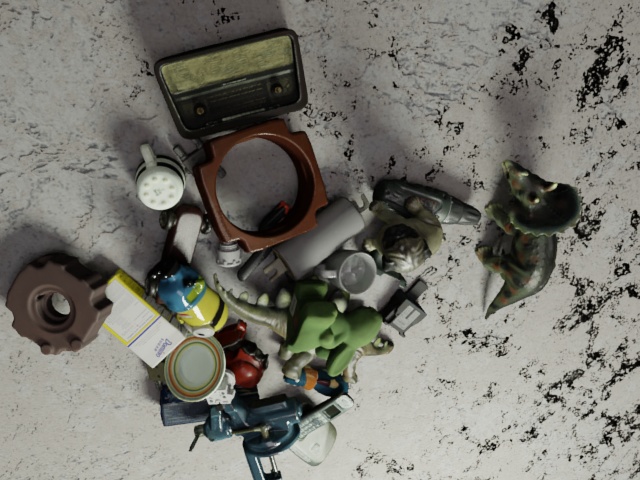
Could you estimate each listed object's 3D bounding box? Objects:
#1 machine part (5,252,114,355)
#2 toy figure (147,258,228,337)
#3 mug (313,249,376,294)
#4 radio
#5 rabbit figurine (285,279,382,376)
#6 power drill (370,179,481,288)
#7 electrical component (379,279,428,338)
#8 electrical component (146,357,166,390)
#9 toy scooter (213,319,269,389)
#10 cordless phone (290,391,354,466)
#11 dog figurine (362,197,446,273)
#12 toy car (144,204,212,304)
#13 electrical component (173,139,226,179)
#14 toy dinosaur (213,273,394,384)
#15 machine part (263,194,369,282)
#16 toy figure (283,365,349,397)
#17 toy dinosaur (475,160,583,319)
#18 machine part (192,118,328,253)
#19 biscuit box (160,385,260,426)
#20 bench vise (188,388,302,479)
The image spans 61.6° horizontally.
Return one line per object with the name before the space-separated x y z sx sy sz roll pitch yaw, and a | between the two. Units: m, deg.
machine part | -0.459 0.113 0.943 0.179 0.056 0.179 1 101 6
toy figure | -0.230 0.103 0.968 0.089 0.082 0.179 -39 128 -17
mug | 0.037 0.057 1.037 0.109 0.107 0.080 -10 102 -25
radio | -0.140 -0.254 0.878 0.230 0.073 0.130 -16 116 -6
rabbit figurine | 0.031 0.166 0.980 0.170 0.121 0.159 8 107 -18
power drill | 0.188 -0.009 1.070 0.232 0.086 0.207 23 110 -21
electrical component | 0.192 0.144 1.158 0.119 0.048 0.074 -44 117 9
electrical component | -0.305 0.256 1.087 0.078 0.045 0.102 -2 115 18
toy scooter | -0.168 0.221 1.077 0.135 0.075 0.183 -38 113 24
cordless phone | 0.013 0.405 1.189 0.184 0.089 0.146 -33 118 15
dog figurine | 0.171 0.008 0.935 0.172 0.191 0.121 -6 110 -11
toy car | -0.263 0.027 0.986 0.089 0.053 0.202 3 116 -38
electrical component | -0.209 -0.138 0.943 0.063 0.021 0.094 -35 118 4
toy dinosaur | -0.017 0.174 1.085 0.471 0.105 0.198 15 102 -33
machine part | -0.002 -0.003 1.004 0.243 0.079 0.079 -37 118 -14
toy figure | -0.011 0.305 1.173 0.154 0.058 0.064 23 129 -25
toy dinosaur | 0.415 0.027 1.082 0.131 0.192 0.404 -8 114 -9
machine part | -0.103 -0.094 0.924 0.201 0.087 0.201 -23 106 -18
biscuit box | -0.232 0.337 1.130 0.203 0.059 0.062 -3 115 -14
bench vise | -0.132 0.412 1.081 0.224 0.129 0.240 -17 105 -8
